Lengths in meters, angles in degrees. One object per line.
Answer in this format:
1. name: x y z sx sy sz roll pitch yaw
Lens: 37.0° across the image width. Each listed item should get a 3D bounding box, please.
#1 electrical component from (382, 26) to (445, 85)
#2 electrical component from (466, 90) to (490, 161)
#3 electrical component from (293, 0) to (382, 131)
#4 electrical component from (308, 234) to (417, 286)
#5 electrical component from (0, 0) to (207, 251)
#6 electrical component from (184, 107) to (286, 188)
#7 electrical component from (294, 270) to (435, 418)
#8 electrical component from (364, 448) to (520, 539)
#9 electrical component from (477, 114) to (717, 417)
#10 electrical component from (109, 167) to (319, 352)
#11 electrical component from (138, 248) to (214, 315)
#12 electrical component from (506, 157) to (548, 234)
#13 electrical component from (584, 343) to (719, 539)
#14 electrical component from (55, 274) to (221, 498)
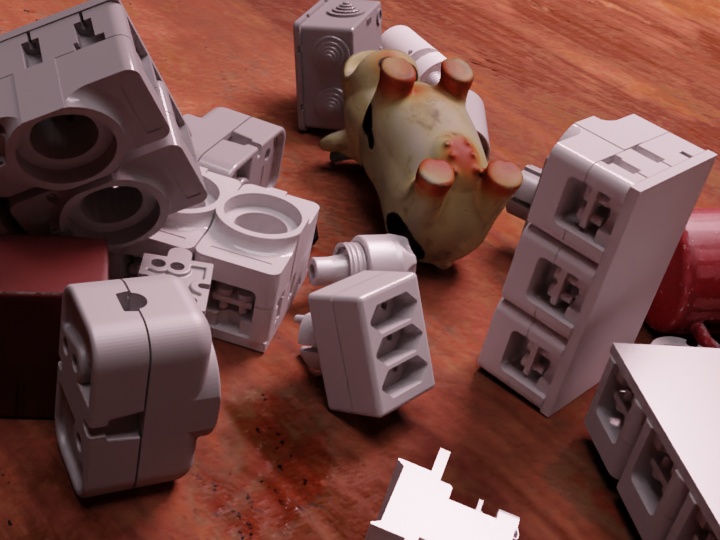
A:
1. electrical component: 0.051 -0.182 0.962 0.043 0.043 0.081 -7 37 -29
2. electrical component: 0.063 -0.114 0.859 0.079 0.043 0.077 11 32 -4
3. electrical component: -0.015 -0.165 0.860 0.048 0.099 0.099 7 30 14
4. electrical component: 0.000 0.000 0.657 0.062 0.043 0.043 -2 35 -21
5. electrical component: -0.182 -0.047 0.530 0.186 0.105 0.060 -21 57 1
6. electrical component: -0.097 -0.068 0.717 0.059 0.053 0.095 20 33 11
7. electrical component: -0.007 0.037 0.583 0.077 0.065 0.047 2 18 43
8. electrical component: 0.035 0.123 0.477 0.064 0.042 0.081 20 33 8
9. electrical component: 0.129 -0.005 0.611 0.062 0.150 0.089 35 38 29
10. electrical component: -0.109 -0.021 0.632 0.150 0.061 0.089 17 32 5
11. electrical component: -0.101 0.029 0.562 0.048 0.055 0.066 9 32 -7
12. electrical component: 0.126 -0.049 0.742 0.076 0.083 0.047 28 35 22
13. electrical component: 0.183 0.108 0.536 0.089 0.061 0.150 4 33 -14
14. electrical component: -0.101 0.052 0.488 0.059 0.095 0.053 -6 37 -29
